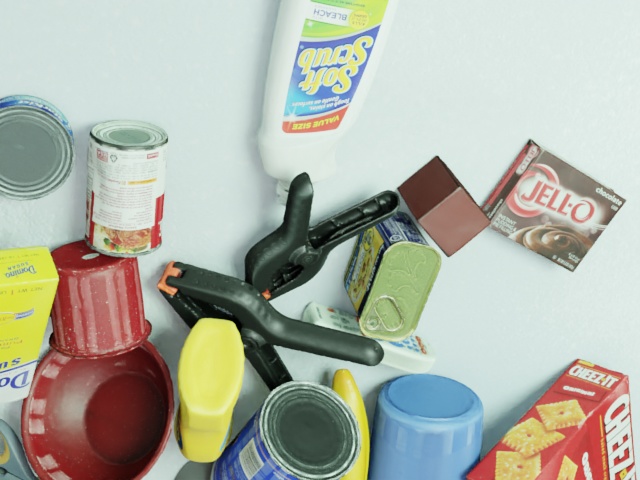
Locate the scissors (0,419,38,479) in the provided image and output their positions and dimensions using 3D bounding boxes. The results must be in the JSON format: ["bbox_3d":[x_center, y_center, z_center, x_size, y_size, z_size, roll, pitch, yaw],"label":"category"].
[{"bbox_3d":[-0.264,0.221,1.002,0.202,0.016,0.096,5,100,26],"label":"scissors"}]

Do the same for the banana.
[{"bbox_3d":[0.020,0.227,1.076,0.037,0.070,0.198,-12,123,-39],"label":"banana"}]

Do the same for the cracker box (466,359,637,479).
[{"bbox_3d":[0.247,0.252,1.106,0.213,0.072,0.164,-35,126,-35],"label":"cracker box"}]

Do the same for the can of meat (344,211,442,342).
[{"bbox_3d":[0.064,0.030,1.003,0.057,0.084,0.102,11,113,-19],"label":"can of meat"}]

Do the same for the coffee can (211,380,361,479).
[{"bbox_3d":[-0.035,0.212,1.031,0.102,0.103,0.140,14,142,-19],"label":"coffee can"}]

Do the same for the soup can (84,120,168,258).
[{"bbox_3d":[-0.167,-0.045,0.922,0.068,0.068,0.102,1,115,-14],"label":"soup can"}]

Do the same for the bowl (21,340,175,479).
[{"bbox_3d":[-0.196,0.163,0.996,0.162,0.162,0.055,-38,155,7],"label":"bowl"}]

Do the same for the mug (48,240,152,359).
[{"bbox_3d":[-0.211,0.048,0.955,0.117,0.093,0.081,8,114,24],"label":"mug"}]

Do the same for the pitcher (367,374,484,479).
[{"bbox_3d":[0.093,0.265,1.114,0.149,0.145,0.243,-6,114,-23],"label":"pitcher"}]

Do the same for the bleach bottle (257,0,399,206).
[{"bbox_3d":[0.006,-0.144,0.916,0.102,0.068,0.251,5,117,-15],"label":"bleach bottle"}]

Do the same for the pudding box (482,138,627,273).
[{"bbox_3d":[0.225,-0.033,1.034,0.113,0.039,0.090,26,108,-23],"label":"pudding box"}]

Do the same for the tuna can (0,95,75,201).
[{"bbox_3d":[-0.251,-0.079,0.904,0.086,0.034,0.086,-5,117,-10],"label":"tuna can"}]

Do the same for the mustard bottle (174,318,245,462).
[{"bbox_3d":[-0.107,0.156,1.008,0.058,0.096,0.192,5,149,-6],"label":"mustard bottle"}]

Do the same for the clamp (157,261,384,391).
[{"bbox_3d":[-0.063,0.091,1.012,0.210,0.036,0.165,29,141,-10],"label":"clamp"}]

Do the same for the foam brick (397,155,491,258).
[{"bbox_3d":[0.114,-0.032,0.987,0.051,0.078,0.053,-38,118,9],"label":"foam brick"}]

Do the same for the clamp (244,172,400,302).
[{"bbox_3d":[-0.006,0.001,0.977,0.120,0.039,0.172,8,141,-30],"label":"clamp"}]

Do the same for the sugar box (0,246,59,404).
[{"bbox_3d":[-0.289,0.081,0.925,0.093,0.048,0.176,-6,139,-30],"label":"sugar box"}]
